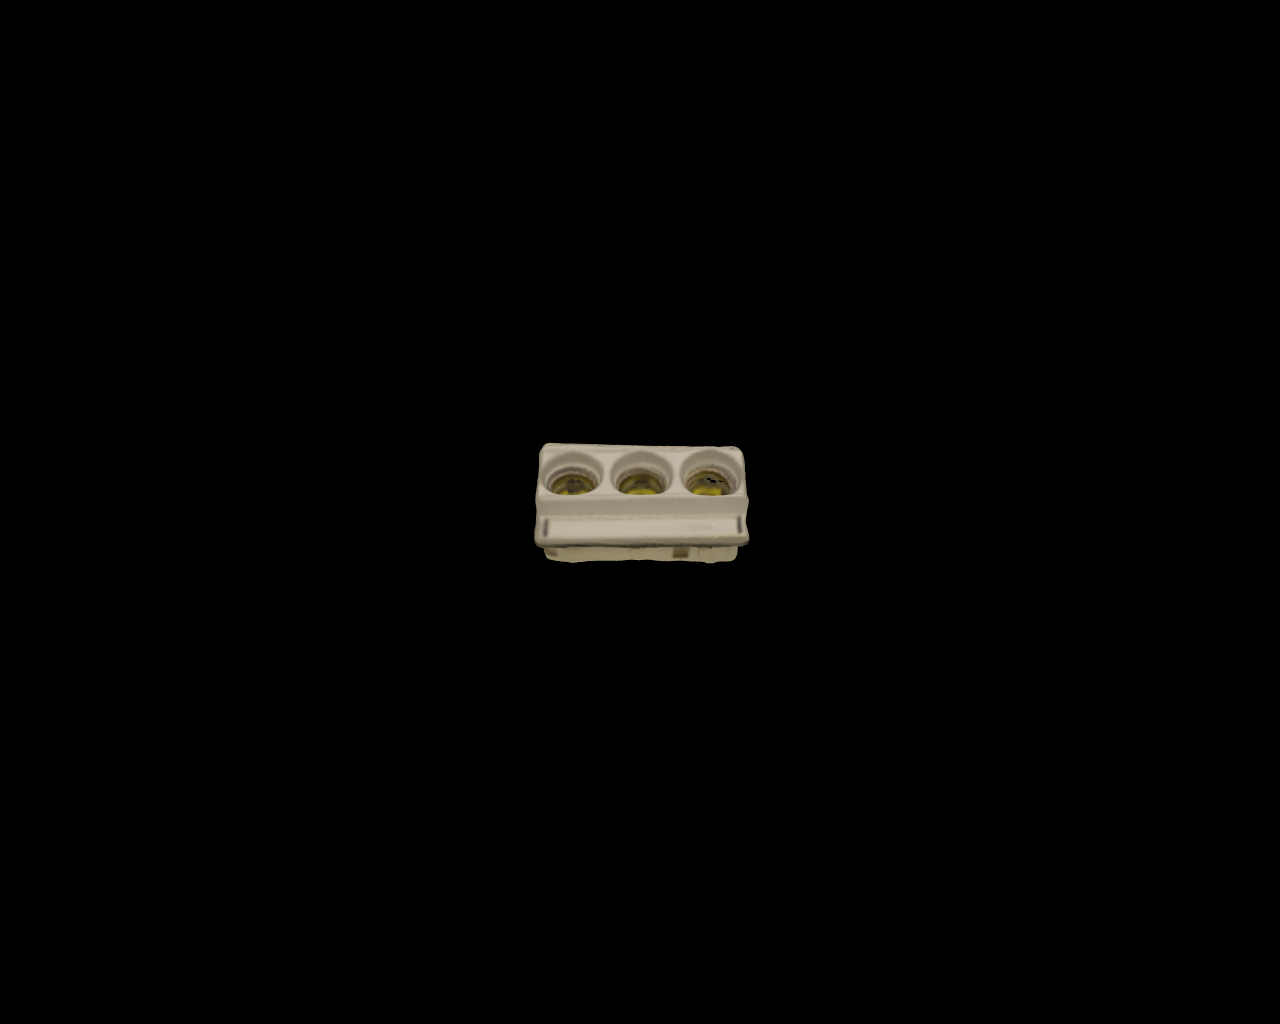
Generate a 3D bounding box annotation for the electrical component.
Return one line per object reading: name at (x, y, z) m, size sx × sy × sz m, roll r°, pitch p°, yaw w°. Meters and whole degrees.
electrical component at (0.001, -0.003, 0.650) m, size 0.121 × 0.079 × 0.063 m, roll 0°, pitch -43°, yaw 0°
